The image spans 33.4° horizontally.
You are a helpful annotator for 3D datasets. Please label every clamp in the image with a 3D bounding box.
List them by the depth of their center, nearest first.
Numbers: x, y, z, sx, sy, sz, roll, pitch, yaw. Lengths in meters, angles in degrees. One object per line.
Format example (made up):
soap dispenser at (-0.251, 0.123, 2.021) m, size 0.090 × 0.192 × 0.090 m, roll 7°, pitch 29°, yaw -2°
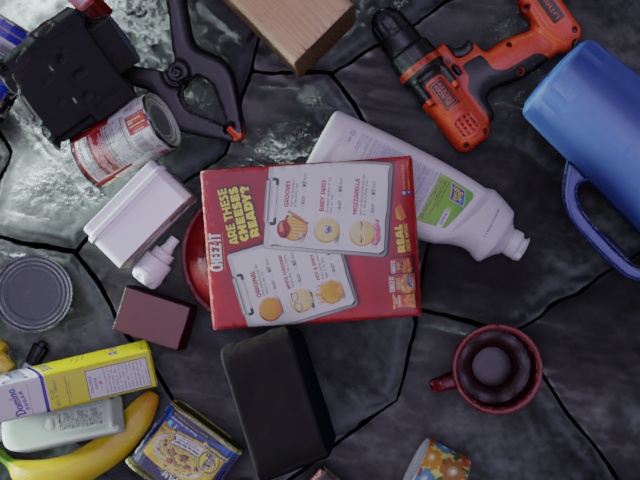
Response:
clamp at (-0.153, -0.195, 1.185) m, size 0.210 × 0.036 × 0.165 m, roll 40°, pitch 99°, yaw 3°

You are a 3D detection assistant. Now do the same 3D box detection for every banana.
banana at (-0.261, 0.232, 1.176) m, size 0.198 × 0.037 × 0.069 m, roll -22°, pitch 87°, yaw 2°

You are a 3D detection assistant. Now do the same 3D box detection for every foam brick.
foam brick at (-0.179, 0.085, 1.170) m, size 0.078 × 0.053 × 0.051 m, roll 18°, pitch 88°, yaw 3°

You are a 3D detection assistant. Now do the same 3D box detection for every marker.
marker at (-0.337, 0.168, 1.192) m, size 0.020 × 0.020 × 0.121 m, roll 27°, pitch 89°, yaw 4°

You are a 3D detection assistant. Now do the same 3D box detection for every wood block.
wood block at (-0.065, -0.286, 1.162) m, size 0.091 × 0.090 × 0.206 m, roll -44°, pitch 86°, yaw 1°

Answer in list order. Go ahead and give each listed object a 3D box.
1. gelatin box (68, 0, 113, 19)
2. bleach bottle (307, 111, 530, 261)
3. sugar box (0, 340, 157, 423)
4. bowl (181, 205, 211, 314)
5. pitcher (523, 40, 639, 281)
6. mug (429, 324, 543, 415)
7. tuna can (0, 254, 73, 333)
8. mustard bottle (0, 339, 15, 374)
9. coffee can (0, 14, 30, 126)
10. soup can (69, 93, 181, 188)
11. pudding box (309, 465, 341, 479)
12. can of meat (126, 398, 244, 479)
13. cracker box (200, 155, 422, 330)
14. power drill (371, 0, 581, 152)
gelatin box at (-0.275, -0.283, 1.181) m, size 0.030 × 0.073 × 0.089 m, roll -42°, pitch 87°, yaw 1°
bleach bottle at (0.106, -0.041, 1.157) m, size 0.251 × 0.068 × 0.102 m, roll 28°, pitch 91°, yaw 2°
sugar box at (-0.264, 0.149, 1.133) m, size 0.176 × 0.093 × 0.048 m, roll -10°, pitch 94°, yaw -11°
bowl at (-0.077, 0.016, 1.167) m, size 0.162 × 0.055 × 0.162 m, roll 0°, pitch 88°, yaw 4°
pitcher at (0.326, -0.085, 1.117) m, size 0.243 × 0.145 × 0.149 m, roll 44°, pitch 52°, yaw 7°
mug at (0.173, 0.139, 1.134) m, size 0.117 × 0.081 × 0.093 m, roll -21°, pitch 87°, yaw 2°
tuna can at (-0.316, 0.060, 1.179) m, size 0.086 × 0.034 × 0.086 m, roll 1°, pitch 82°, yaw -10°
mustard bottle at (-0.414, 0.084, 1.180) m, size 0.191 × 0.058 × 0.096 m, roll 40°, pitch 91°, yaw 4°
coffee can at (-0.377, -0.180, 1.167) m, size 0.103 × 0.103 × 0.140 m, roll 30°, pitch 89°, yaw 4°
soup can at (-0.211, -0.108, 1.160) m, size 0.102 × 0.068 × 0.068 m, roll -26°, pitch 86°, yaw 17°
pudding box at (0.017, 0.313, 1.150) m, size 0.113 × 0.039 × 0.090 m, roll 40°, pitch 90°, yaw -7°
can of meat at (-0.145, 0.234, 1.161) m, size 0.102 × 0.057 × 0.084 m, roll 36°, pitch 88°, yaw 3°
cracker box at (-0.007, 0.001, 1.096) m, size 0.213 × 0.072 × 0.164 m, roll -4°, pitch 93°, yaw 2°
power drill at (0.172, -0.217, 1.164) m, size 0.187 × 0.057 × 0.184 m, roll -36°, pitch 90°, yaw 4°
